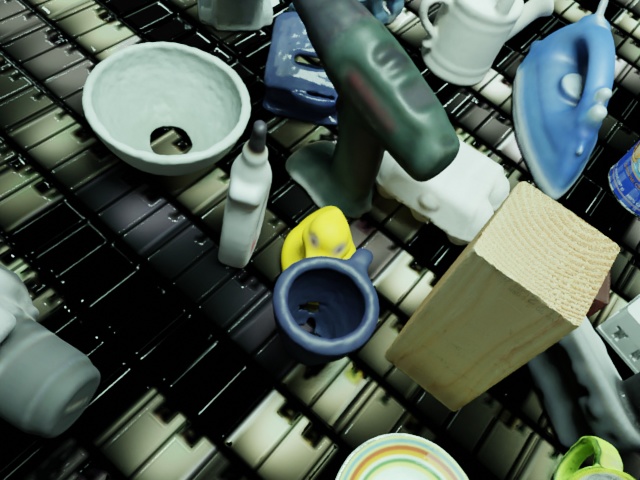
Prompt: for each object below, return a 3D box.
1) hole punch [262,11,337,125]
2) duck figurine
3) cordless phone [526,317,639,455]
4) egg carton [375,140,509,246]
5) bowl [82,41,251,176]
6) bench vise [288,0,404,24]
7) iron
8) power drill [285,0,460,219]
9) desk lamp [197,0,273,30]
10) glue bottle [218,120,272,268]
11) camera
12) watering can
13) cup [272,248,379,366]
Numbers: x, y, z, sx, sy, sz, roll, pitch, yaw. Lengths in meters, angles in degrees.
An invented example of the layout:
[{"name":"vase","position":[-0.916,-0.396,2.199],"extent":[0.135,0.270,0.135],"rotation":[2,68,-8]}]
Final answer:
[{"name":"hole punch","position":[-0.010,-0.204,0.686],"extent":[0.109,0.091,0.101],"rotation":[10,57,-8]},{"name":"duck figurine","position":[0.005,0.002,0.565],"extent":[0.077,0.086,0.104],"rotation":[18,56,-3]},{"name":"cordless phone","position":[0.276,0.105,0.511],"extent":[0.094,0.185,0.147],"rotation":[-12,62,-20]},{"name":"egg carton","position":[0.137,-0.064,0.650],"extent":[0.150,0.069,0.107],"rotation":[34,57,7]},{"name":"bowl","position":[-0.160,-0.127,0.610],"extent":[0.167,0.074,0.167],"rotation":[7,58,-10]},{"name":"bench vise","position":[0.058,-0.380,0.736],"extent":[0.121,0.219,0.208],"rotation":[37,57,10]},{"name":"iron","position":[0.331,-0.187,0.733],"extent":[0.118,0.141,0.258],"rotation":[16,56,-4]},{"name":"power drill","position":[0.029,-0.125,0.577],"extent":[0.076,0.208,0.229],"rotation":[-34,72,-29]},{"name":"desk lamp","position":[-0.098,-0.358,0.686],"extent":[0.118,0.213,0.203],"rotation":[-4,60,-16]},{"name":"glue bottle","position":[-0.065,-0.046,0.525],"extent":[0.037,0.173,0.078],"rotation":[14,56,-5]},{"name":"camera","position":[-0.251,0.100,0.430],"extent":[0.136,0.101,0.143],"rotation":[31,57,6]},{"name":"watering can","position":[0.219,-0.309,0.748],"extent":[0.173,0.194,0.100],"rotation":[-23,67,-25]},{"name":"cup","position":[0.004,0.065,0.521],"extent":[0.091,0.095,0.118],"rotation":[34,57,8]}]
